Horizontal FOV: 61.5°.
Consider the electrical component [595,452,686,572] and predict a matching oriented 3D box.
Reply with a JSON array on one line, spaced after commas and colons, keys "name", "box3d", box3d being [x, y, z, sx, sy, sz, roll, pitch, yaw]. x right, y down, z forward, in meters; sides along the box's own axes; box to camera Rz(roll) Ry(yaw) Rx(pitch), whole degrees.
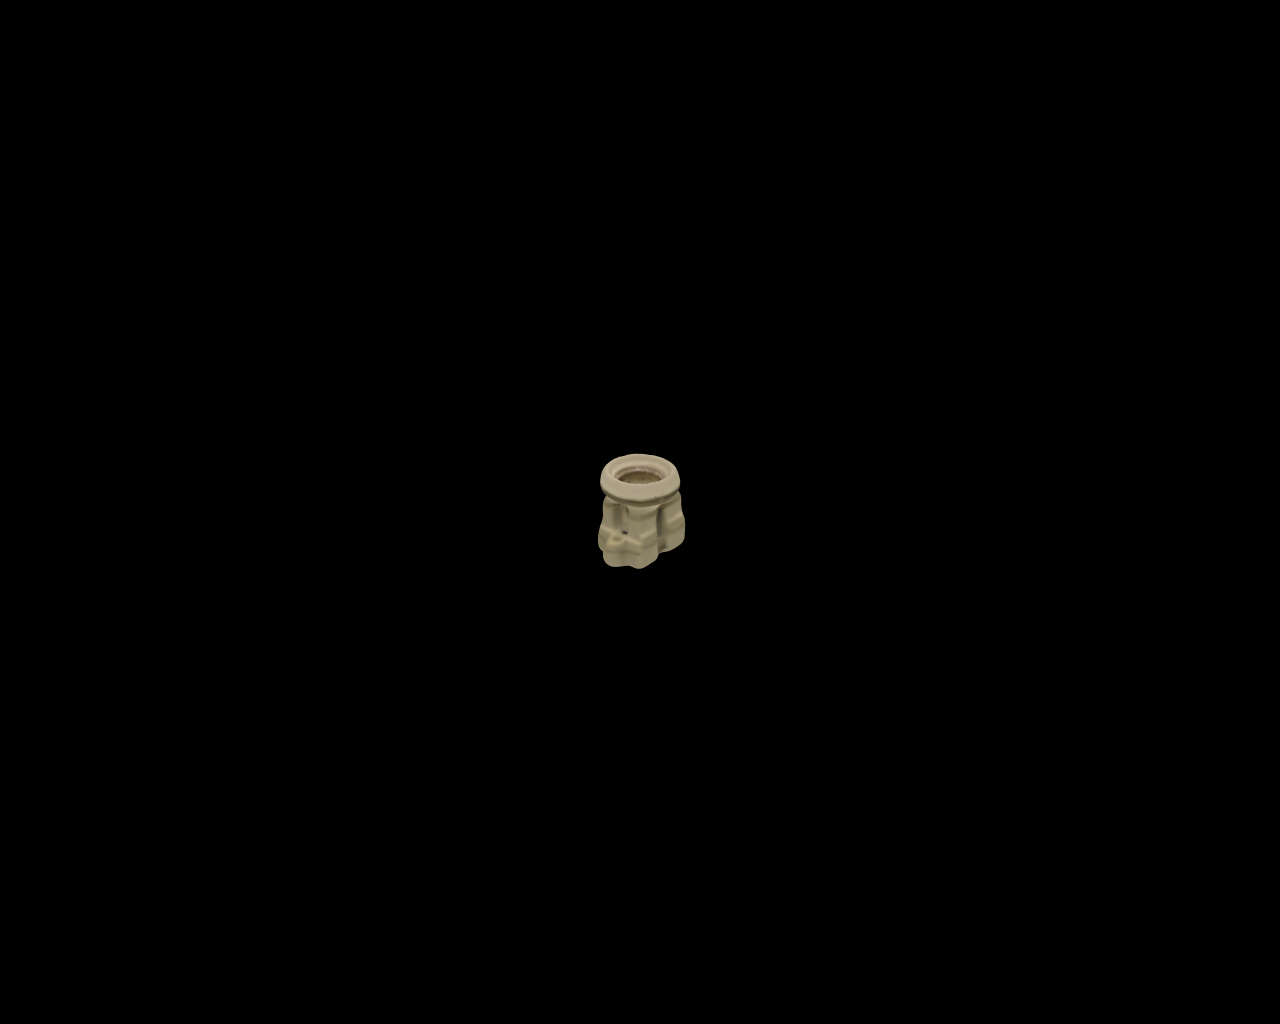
[{"name": "electrical component", "box3d": [0.001, -0.003, 0.650, 0.048, 0.055, 0.066, 24, 39, 34]}]
